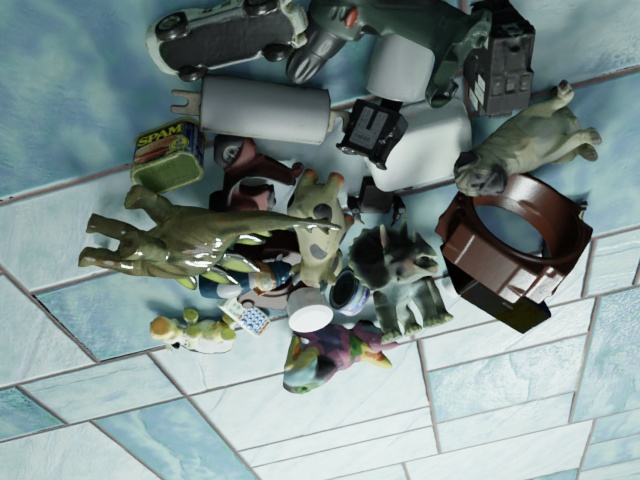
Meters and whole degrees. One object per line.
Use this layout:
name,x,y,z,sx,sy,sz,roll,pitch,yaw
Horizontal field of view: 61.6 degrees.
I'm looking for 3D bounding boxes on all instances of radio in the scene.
radio,0.327,0.075,1.004,0.229,0.131,0.073,31,122,-34

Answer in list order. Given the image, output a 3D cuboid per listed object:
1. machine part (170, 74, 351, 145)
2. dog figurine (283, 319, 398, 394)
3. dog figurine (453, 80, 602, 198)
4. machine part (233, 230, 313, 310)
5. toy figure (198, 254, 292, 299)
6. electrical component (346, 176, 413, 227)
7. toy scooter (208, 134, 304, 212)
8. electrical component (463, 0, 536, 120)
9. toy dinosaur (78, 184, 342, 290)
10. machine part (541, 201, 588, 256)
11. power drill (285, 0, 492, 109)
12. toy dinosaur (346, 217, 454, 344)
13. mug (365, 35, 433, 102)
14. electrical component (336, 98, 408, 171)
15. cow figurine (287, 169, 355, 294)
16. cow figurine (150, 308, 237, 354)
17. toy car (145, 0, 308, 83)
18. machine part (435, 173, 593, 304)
machine part,-0.075,-0.175,0.722,0.243,0.079,0.079,4,133,-13
dog figurine,0.044,0.235,1.087,0.219,0.192,0.108,7,128,4
dog figurine,0.292,-0.130,0.797,0.191,0.121,0.172,-29,161,19
machine part,-0.082,0.057,0.966,0.179,0.056,0.179,-6,135,-6
toy figure,-0.120,0.065,0.888,0.155,0.058,0.064,-8,147,-1
electrical component,0.097,-0.063,0.886,0.102,0.045,0.078,4,135,-15
toy scooter,-0.099,-0.078,0.818,0.135,0.075,0.183,2,130,-17
electrical component,0.230,-0.228,0.699,0.058,0.115,0.134,-7,136,3
toy dinosaur,-0.188,0.001,0.757,0.472,0.105,0.198,-8,159,44
machine part,0.450,-0.013,1.008,0.084,0.039,0.138,-14,134,-8
power drill,0.077,-0.238,0.624,0.086,0.207,0.232,-15,143,-51
toy dinosaur,0.146,0.073,0.953,0.131,0.192,0.404,-19,169,9
mug,0.119,-0.240,0.692,0.110,0.081,0.107,2,125,-6
electrical component,0.082,-0.163,0.740,0.119,0.075,0.047,-62,158,4
cow figurine,-0.002,-0.003,0.848,0.086,0.127,0.194,17,147,26
cow figurine,-0.250,0.187,1.058,0.167,0.068,0.098,6,138,-15
toy car,-0.112,-0.245,0.643,0.202,0.056,0.073,-8,137,15
machine part,0.302,-0.017,0.835,0.201,0.201,0.087,-41,160,-35
